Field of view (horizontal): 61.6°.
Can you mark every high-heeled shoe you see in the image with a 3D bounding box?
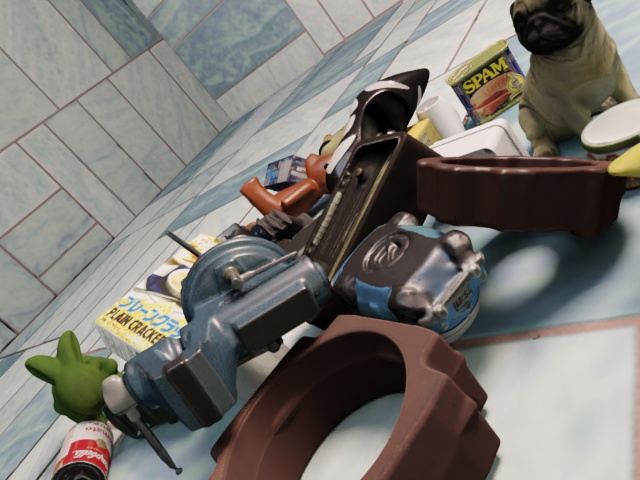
[{"bbox_3d":[0.094,-0.158,0.760,0.249,0.086,0.145,-48,26,-2],"label":"high-heeled shoe"}]

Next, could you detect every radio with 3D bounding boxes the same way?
[{"bbox_3d":[0.047,-0.008,0.626,0.229,0.073,0.131,-62,22,-2],"label":"radio"}]

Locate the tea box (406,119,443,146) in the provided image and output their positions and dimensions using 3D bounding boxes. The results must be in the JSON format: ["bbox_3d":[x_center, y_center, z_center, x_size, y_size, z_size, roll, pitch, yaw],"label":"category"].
[{"bbox_3d":[0.109,-0.115,0.851,0.170,0.068,0.098,-14,33,48],"label":"tea box"}]

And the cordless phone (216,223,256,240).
[{"bbox_3d":[-0.170,0.050,0.921,0.146,0.088,0.184,-37,10,8],"label":"cordless phone"}]

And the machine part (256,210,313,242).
[{"bbox_3d":[-0.054,-0.020,0.905,0.084,0.039,0.138,-29,-15,13],"label":"machine part"}]

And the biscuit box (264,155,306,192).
[{"bbox_3d":[-0.066,-0.137,1.158,0.203,0.063,0.059,-173,97,-70],"label":"biscuit box"}]

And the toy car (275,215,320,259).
[{"bbox_3d":[-0.002,-0.003,0.831,0.202,0.056,0.074,-39,26,7],"label":"toy car"}]

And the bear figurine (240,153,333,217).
[{"bbox_3d":[-0.033,-0.108,1.001,0.196,0.132,0.120,-47,-7,0],"label":"bear figurine"}]

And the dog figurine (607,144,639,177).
[{"bbox_3d":[0.293,-0.116,0.391,0.219,0.191,0.109,-34,21,-31],"label":"dog figurine"}]

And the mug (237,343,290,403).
[{"bbox_3d":[-0.096,0.134,0.637,0.110,0.107,0.081,-19,28,41],"label":"mug"}]

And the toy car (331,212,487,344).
[{"bbox_3d":[0.092,0.045,0.494,0.109,0.102,0.162,-49,25,-14],"label":"toy car"}]

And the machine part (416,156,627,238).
[{"bbox_3d":[0.174,-0.045,0.488,0.179,0.056,0.179,0,13,0],"label":"machine part"}]

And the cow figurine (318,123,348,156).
[{"bbox_3d":[0.076,-0.197,1.054,0.195,0.085,0.127,-28,24,37],"label":"cow figurine"}]

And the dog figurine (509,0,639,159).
[{"bbox_3d":[0.251,-0.193,0.588,0.121,0.190,0.172,-45,19,-14],"label":"dog figurine"}]

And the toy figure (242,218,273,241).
[{"bbox_3d":[-0.136,-0.004,1.055,0.154,0.064,0.058,-19,23,45],"label":"toy figure"}]

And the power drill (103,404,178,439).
[{"bbox_3d":[-0.239,0.195,0.818,0.232,0.086,0.207,-28,16,23],"label":"power drill"}]

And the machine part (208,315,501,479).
[{"bbox_3d":[0.017,0.161,0.414,0.201,0.087,0.201,-51,22,-22],"label":"machine part"}]

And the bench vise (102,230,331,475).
[{"bbox_3d":[-0.107,0.075,0.532,0.223,0.128,0.241,-41,26,-4],"label":"bench vise"}]

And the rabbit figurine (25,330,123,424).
[{"bbox_3d":[-0.366,0.218,0.836,0.121,0.159,0.170,-40,3,-25],"label":"rabbit figurine"}]
